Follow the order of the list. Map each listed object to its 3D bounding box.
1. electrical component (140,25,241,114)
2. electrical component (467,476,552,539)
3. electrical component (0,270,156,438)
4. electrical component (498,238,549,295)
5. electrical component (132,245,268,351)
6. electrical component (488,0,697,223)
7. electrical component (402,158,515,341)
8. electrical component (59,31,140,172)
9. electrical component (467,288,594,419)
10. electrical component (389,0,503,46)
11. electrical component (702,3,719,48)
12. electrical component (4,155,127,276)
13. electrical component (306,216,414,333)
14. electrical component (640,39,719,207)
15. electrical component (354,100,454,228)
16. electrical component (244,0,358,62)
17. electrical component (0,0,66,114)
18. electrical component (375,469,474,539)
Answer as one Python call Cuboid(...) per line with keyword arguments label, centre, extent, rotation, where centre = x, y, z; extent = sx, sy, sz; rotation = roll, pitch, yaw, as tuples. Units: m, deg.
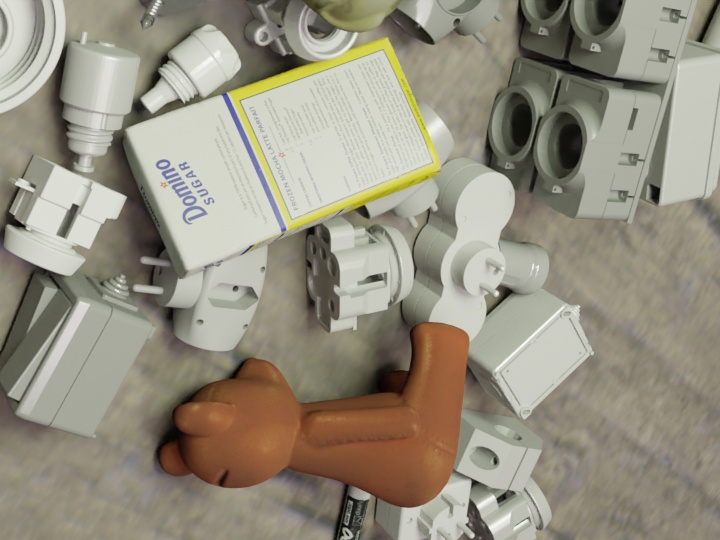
Cuboid(label="electrical component", centre=(-0.103, -0.115, 0.636), extent=(0.061, 0.035, 0.035), rotation=(-39, 127, -8))
Cuboid(label="electrical component", centre=(0.125, 0.206, 0.917), extent=(0.057, 0.058, 0.078), rotation=(-29, 124, -15))
Cuboid(label="electrical component", centre=(-0.173, 0.041, 0.647), extent=(0.061, 0.062, 0.096), rotation=(26, 96, -38))
Cuboid(label="electrical component", centre=(0.115, -0.004, 0.823), extent=(0.046, 0.040, 0.040), rotation=(13, 105, -30))
Cuboid(label="electrical component", centre=(-0.106, 0.007, 0.685), extent=(0.079, 0.043, 0.077), rotation=(8, 107, -35))
Cuboid(label="electrical component", centre=(0.156, -0.138, 0.743), extent=(0.060, 0.105, 0.186), rotation=(0, 111, -31))
Cuboid(label="electrical component", centre=(0.080, -0.005, 0.778), extent=(0.052, 0.074, 0.138), rotation=(0, 111, -33))
Cuboid(label="electrical component", centre=(-0.150, -0.094, 0.611), extent=(0.040, 0.040, 0.078), rotation=(4, 110, -34))
Cuboid(label="electrical component", centre=(0.132, 0.056, 0.848), extent=(0.096, 0.061, 0.061), rotation=(-42, 127, -10))
Cuboid(label="electrical component", centre=(0.065, -0.180, 0.705), extent=(0.079, 0.044, 0.077), rotation=(37, 90, -38))
Cuboid(label="electrical component", centre=(0.291, -0.172, 0.853), extent=(0.043, 0.043, 0.081), rotation=(14, 104, -36))
Cuboid(label="electrical component", centre=(-0.175, -0.030, 0.623), extent=(0.066, 0.048, 0.055), rotation=(25, 89, -38))
Cuboid(label="electrical component", centre=(0.000, 0.000, 0.741), extent=(0.057, 0.058, 0.078), rotation=(-12, 117, -25))
Cuboid(label="electrical component", centre=(0.210, -0.115, 0.788), extent=(0.056, 0.109, 0.108), rotation=(-13, 118, -24))
Cuboid(label="electrical component", centre=(0.029, -0.063, 0.738), extent=(0.077, 0.043, 0.079), rotation=(-41, 127, -10))
Cuboid(label="electrical component", centre=(-0.031, -0.153, 0.649), extent=(0.066, 0.055, 0.048), rotation=(-38, 127, -12))
Cuboid(label="electrical component", centre=(-0.204, -0.129, 0.547), extent=(0.108, 0.060, 0.108), rotation=(-14, 118, -27))
Cuboid(label="electrical component", centre=(0.060, 0.193, 0.857), extent=(0.066, 0.077, 0.047), rotation=(-8, 116, -29))
